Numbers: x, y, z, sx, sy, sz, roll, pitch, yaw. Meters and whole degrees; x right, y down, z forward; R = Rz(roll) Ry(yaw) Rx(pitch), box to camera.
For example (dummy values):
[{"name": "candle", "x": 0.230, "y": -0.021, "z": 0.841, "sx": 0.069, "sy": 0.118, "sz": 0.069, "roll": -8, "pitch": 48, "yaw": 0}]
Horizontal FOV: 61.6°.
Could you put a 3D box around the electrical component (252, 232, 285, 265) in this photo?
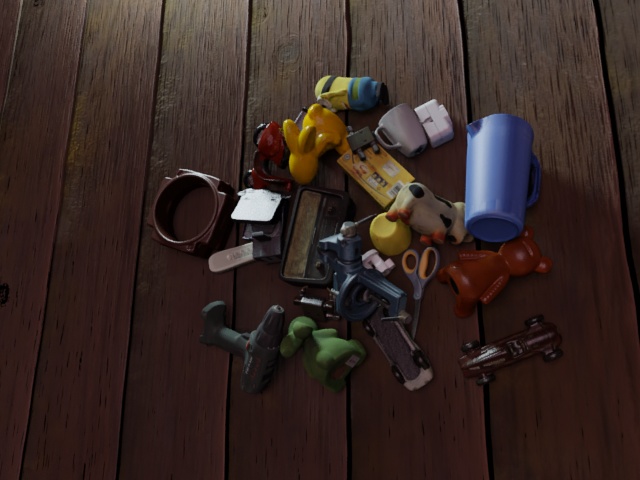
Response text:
[{"name": "electrical component", "x": -0.117, "y": 0.019, "z": 1.238, "sx": 0.075, "sy": 0.119, "sz": 0.048, "roll": -8, "pitch": 73, "yaw": 14}]

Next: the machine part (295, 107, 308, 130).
[{"name": "machine part", "x": -0.052, "y": -0.266, "z": 1.334, "sx": 0.084, "sy": 0.039, "sz": 0.139, "roll": 33, "pitch": 95, "yaw": 28}]

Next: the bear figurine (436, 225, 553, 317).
[{"name": "bear figurine", "x": 0.352, "y": 0.060, "z": 1.089, "sx": 0.196, "sy": 0.131, "sz": 0.120, "roll": -24, "pitch": 69, "yaw": -8}]

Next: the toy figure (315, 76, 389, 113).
[{"name": "toy figure", "x": 0.075, "y": -0.353, "z": 1.296, "sx": 0.180, "sy": 0.082, "sz": 0.089, "roll": 1, "pitch": 57, "yaw": 26}]

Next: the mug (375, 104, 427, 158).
[{"name": "mug", "x": 0.187, "y": -0.239, "z": 1.220, "sx": 0.109, "sy": 0.080, "sz": 0.107, "roll": -28, "pitch": 75, "yaw": -23}]

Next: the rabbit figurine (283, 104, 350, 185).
[{"name": "rabbit figurine", "x": -0.014, "y": -0.212, "z": 1.230, "sx": 0.122, "sy": 0.162, "sz": 0.173, "roll": 20, "pitch": 74, "yaw": 30}]

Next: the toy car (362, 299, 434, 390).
[{"name": "toy car", "x": 0.160, "y": 0.217, "z": 1.128, "sx": 0.073, "sy": 0.056, "sz": 0.202, "roll": -38, "pitch": 66, "yaw": 13}]

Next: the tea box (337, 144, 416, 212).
[{"name": "tea box", "x": 0.131, "y": -0.149, "z": 1.227, "sx": 0.098, "sy": 0.068, "sz": 0.170, "roll": -41, "pitch": 66, "yaw": 3}]

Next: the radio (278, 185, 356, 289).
[{"name": "radio", "x": -0.003, "y": -0.004, "z": 1.230, "sx": 0.131, "sy": 0.073, "sz": 0.229, "roll": 8, "pitch": 79, "yaw": 21}]

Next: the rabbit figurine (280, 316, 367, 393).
[{"name": "rabbit figurine", "x": -0.017, "y": 0.228, "z": 1.146, "sx": 0.170, "sy": 0.159, "sz": 0.121, "roll": 38, "pitch": 99, "yaw": 38}]

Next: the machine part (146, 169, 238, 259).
[{"name": "machine part", "x": -0.319, "y": -0.067, "z": 1.348, "sx": 0.202, "sy": 0.087, "sz": 0.201, "roll": 17, "pitch": 82, "yaw": 23}]

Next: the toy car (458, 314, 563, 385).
[{"name": "toy car", "x": 0.373, "y": 0.218, "z": 1.058, "sx": 0.202, "sy": 0.053, "sz": 0.089, "roll": -23, "pitch": 73, "yaw": 10}]

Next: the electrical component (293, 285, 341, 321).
[{"name": "electrical component", "x": -0.006, "y": 0.140, "z": 1.196, "sx": 0.102, "sy": 0.078, "sz": 0.045, "roll": 3, "pitch": 49, "yaw": 25}]

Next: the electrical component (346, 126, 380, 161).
[{"name": "electrical component", "x": 0.095, "y": -0.225, "z": 1.212, "sx": 0.063, "sy": 0.021, "sz": 0.094, "roll": -27, "pitch": 65, "yaw": 9}]

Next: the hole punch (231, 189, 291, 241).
[{"name": "hole punch", "x": -0.138, "y": -0.058, "z": 1.294, "sx": 0.142, "sy": 0.092, "sz": 0.116, "roll": 3, "pitch": 50, "yaw": 22}]

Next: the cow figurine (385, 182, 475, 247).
[{"name": "cow figurine", "x": 0.247, "y": -0.053, "z": 1.124, "sx": 0.195, "sy": 0.085, "sz": 0.127, "roll": 31, "pitch": 75, "yaw": -16}]

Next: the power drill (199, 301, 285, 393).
[{"name": "power drill", "x": -0.170, "y": 0.210, "z": 1.193, "sx": 0.208, "sy": 0.086, "sz": 0.231, "roll": 21, "pitch": 115, "yaw": 26}]

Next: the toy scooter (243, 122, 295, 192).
[{"name": "toy scooter", "x": -0.109, "y": -0.187, "z": 1.302, "sx": 0.135, "sy": 0.075, "sz": 0.183, "roll": 28, "pitch": 110, "yaw": 25}]

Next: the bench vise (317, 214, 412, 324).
[{"name": "bench vise", "x": 0.095, "y": 0.082, "z": 1.074, "sx": 0.241, "sy": 0.129, "sz": 0.223, "roll": 33, "pitch": 122, "yaw": 45}]
